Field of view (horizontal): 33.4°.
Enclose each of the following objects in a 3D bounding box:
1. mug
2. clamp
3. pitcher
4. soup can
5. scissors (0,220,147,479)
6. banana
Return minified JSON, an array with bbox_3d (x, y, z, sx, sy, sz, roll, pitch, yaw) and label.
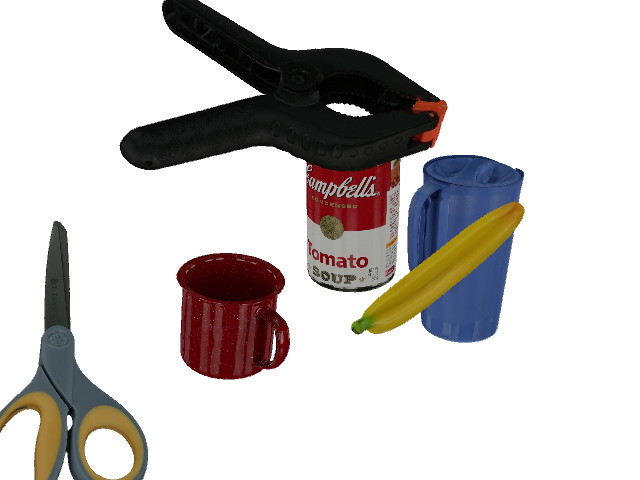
[{"bbox_3d":[-0.071,0.072,0.926,0.117,0.081,0.093,24,31,33],"label":"mug"},{"bbox_3d":[-0.022,-0.069,0.572,0.171,0.120,0.039,15,-30,6],"label":"clamp"},{"bbox_3d":[0.190,0.014,1.452,0.149,0.243,0.145,4,22,4],"label":"pitcher"},{"bbox_3d":[0.023,-0.022,0.773,0.068,0.102,0.068,0,27,0],"label":"soup can"},{"bbox_3d":[-0.135,0.071,0.618,0.096,0.201,0.016,15,-44,-7],"label":"scissors"},{"bbox_3d":[0.112,0.033,1.016,0.198,0.037,0.069,-38,1,-4],"label":"banana"}]
